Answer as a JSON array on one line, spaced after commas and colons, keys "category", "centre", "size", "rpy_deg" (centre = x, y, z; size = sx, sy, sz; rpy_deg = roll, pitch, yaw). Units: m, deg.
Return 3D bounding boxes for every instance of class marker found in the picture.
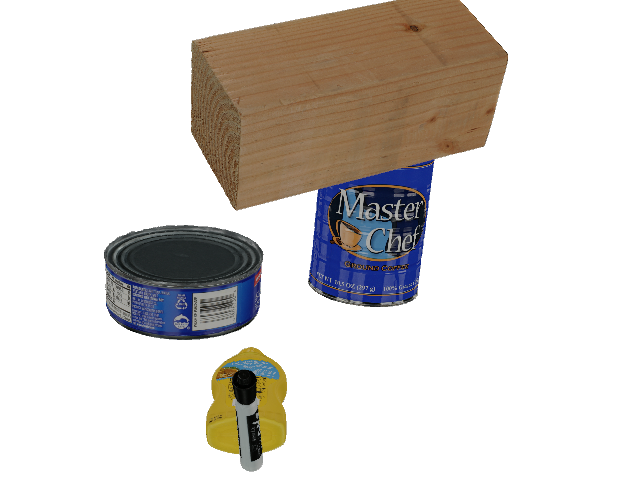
[{"category": "marker", "centre": [-0.056, 0.140, 0.831], "size": [0.020, 0.020, 0.121], "rpy_deg": [0, -43, 0]}]

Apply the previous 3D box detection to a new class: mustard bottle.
[{"category": "mustard bottle", "centre": [-0.091, 0.191, 1.348], "size": [0.096, 0.058, 0.191], "rpy_deg": [-2, 26, 0]}]

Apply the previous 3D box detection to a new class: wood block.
[{"category": "wood block", "centre": [0.019, -0.105, 0.771], "size": [0.205, 0.091, 0.090], "rpy_deg": [-15, -39, -20]}]

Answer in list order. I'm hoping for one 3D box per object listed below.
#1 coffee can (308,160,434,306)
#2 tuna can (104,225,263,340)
[{"category": "coffee can", "centre": [0.046, -0.024, 0.963], "size": [0.103, 0.140, 0.103], "rpy_deg": [5, 18, -2]}, {"category": "tuna can", "centre": [-0.074, 0.022, 0.583], "size": [0.086, 0.034, 0.086], "rpy_deg": [3, 21, -1]}]
